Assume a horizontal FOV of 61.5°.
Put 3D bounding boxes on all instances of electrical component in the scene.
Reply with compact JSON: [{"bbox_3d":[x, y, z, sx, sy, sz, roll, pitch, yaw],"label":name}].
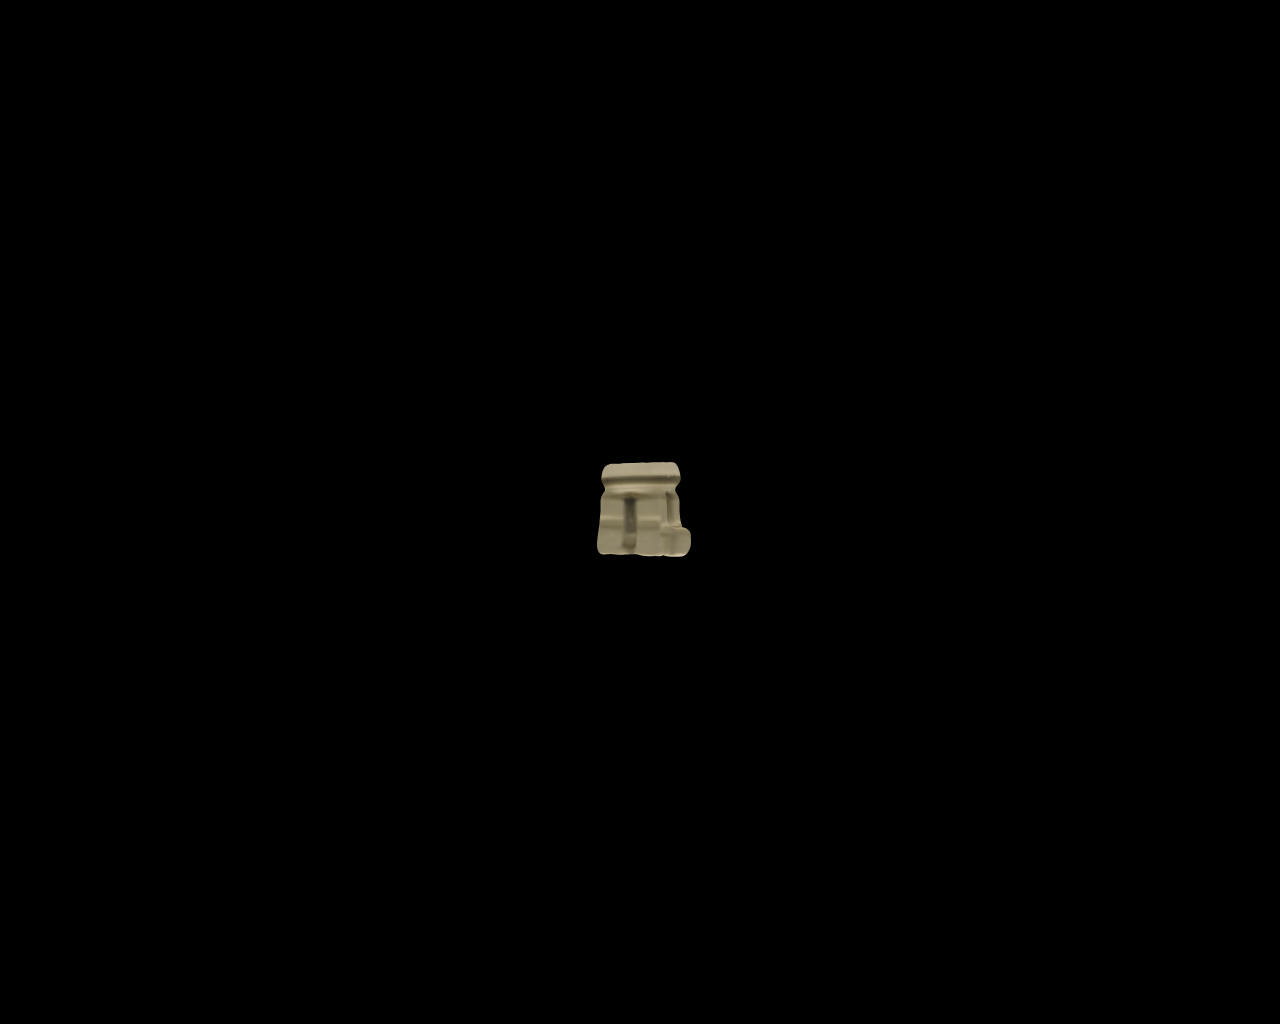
[{"bbox_3d":[0.001,-0.003,0.650,0.066,0.055,0.048,0,0,21],"label":"electrical component"}]
